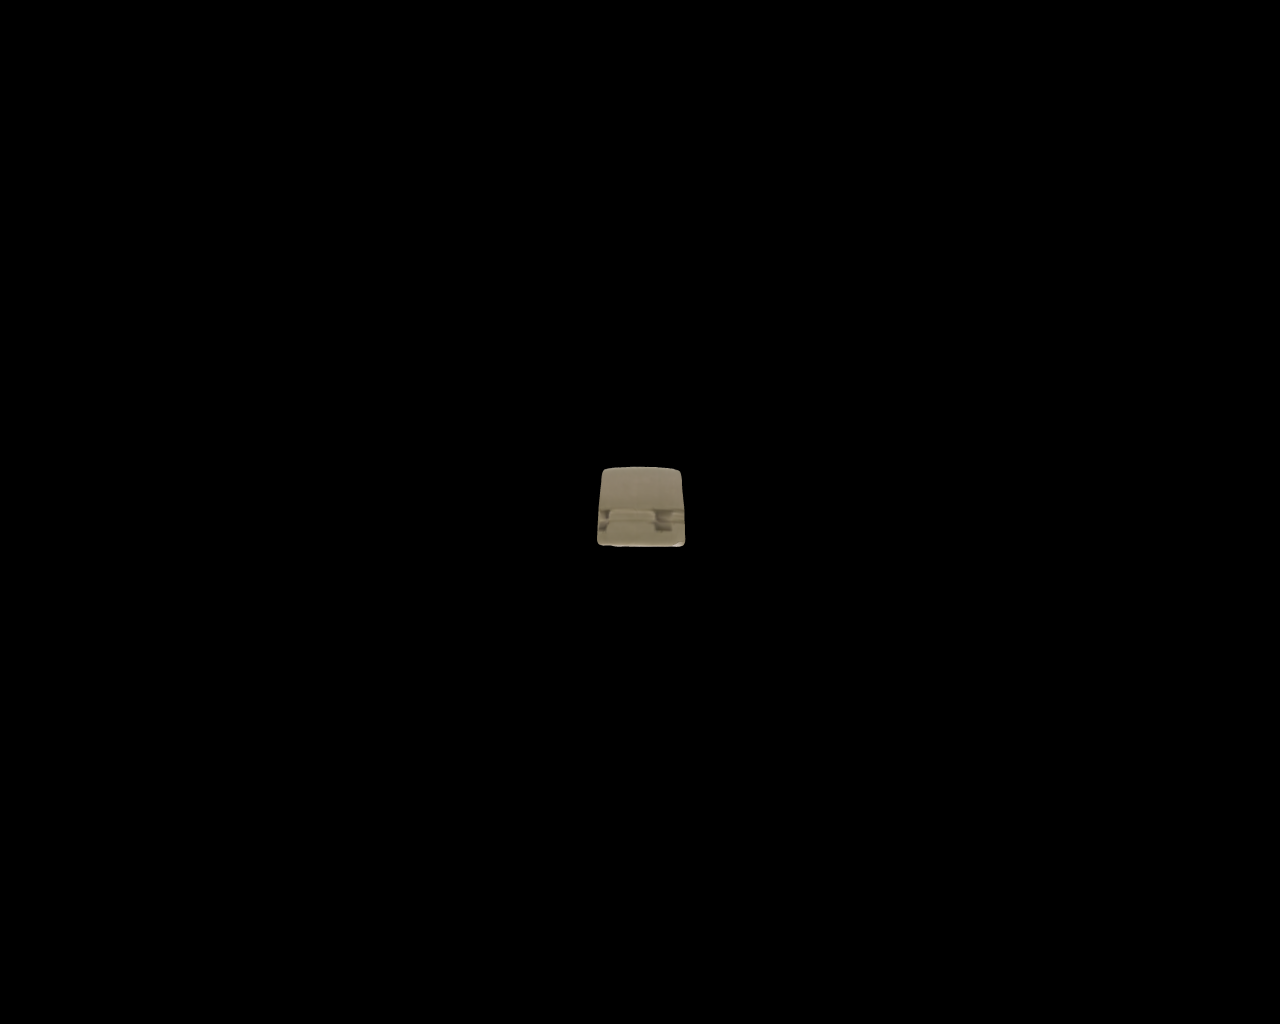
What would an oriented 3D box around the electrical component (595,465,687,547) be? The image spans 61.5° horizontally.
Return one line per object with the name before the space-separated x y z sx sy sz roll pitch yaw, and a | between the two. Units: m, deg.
electrical component | 0.001 -0.003 0.650 0.055 0.047 0.055 0 -3 0
